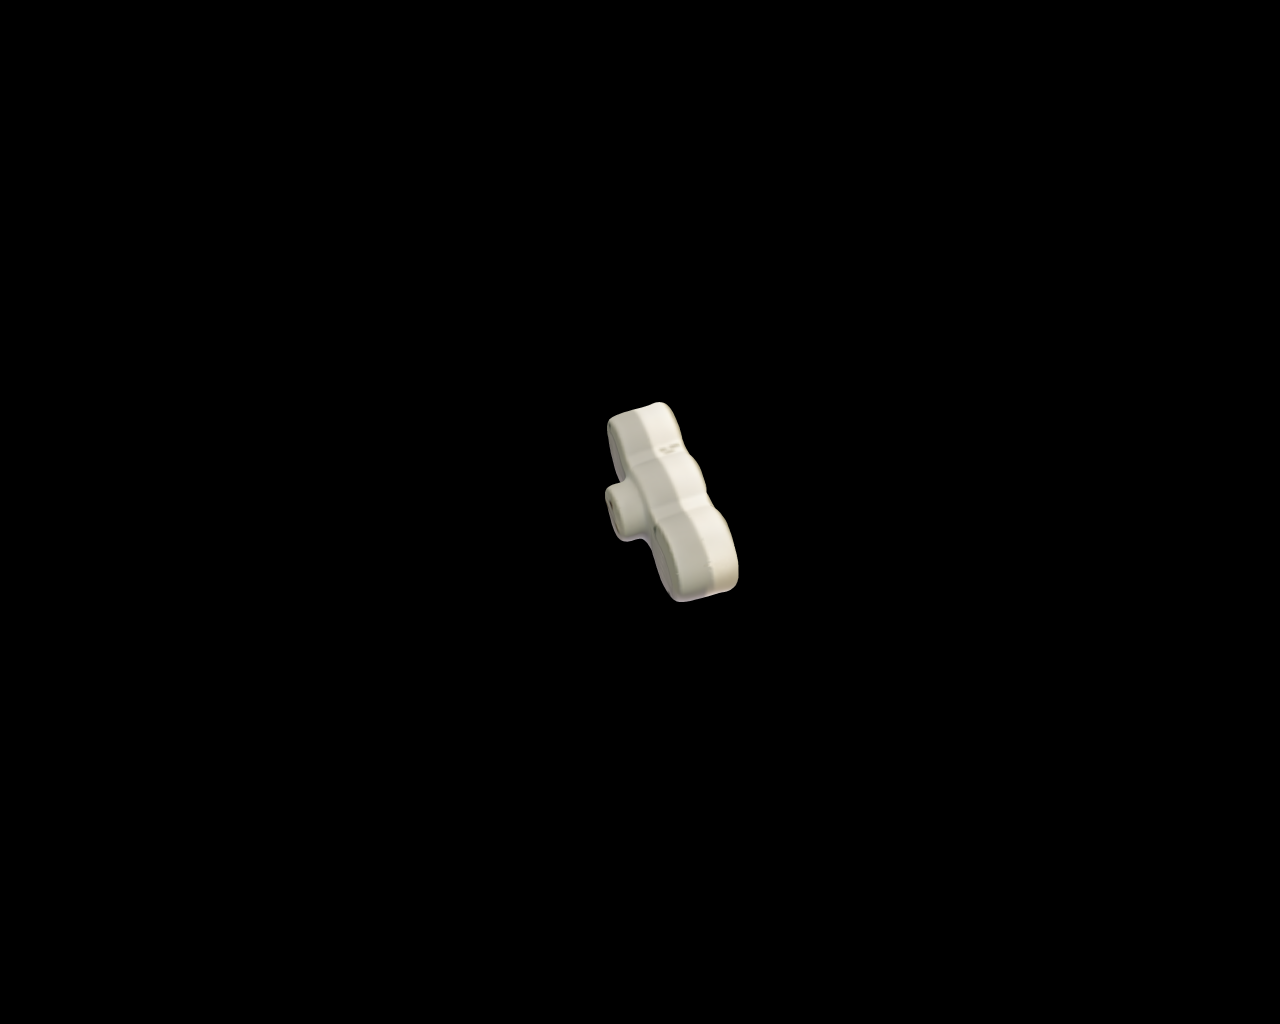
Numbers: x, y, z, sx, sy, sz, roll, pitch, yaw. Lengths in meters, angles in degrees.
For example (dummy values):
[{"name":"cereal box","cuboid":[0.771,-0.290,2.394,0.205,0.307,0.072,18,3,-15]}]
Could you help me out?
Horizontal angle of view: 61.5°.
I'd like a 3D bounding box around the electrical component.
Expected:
[{"name":"electrical component","cuboid":[0.001,-0.003,0.650,0.074,0.138,0.052,-15,-36,-11]}]
